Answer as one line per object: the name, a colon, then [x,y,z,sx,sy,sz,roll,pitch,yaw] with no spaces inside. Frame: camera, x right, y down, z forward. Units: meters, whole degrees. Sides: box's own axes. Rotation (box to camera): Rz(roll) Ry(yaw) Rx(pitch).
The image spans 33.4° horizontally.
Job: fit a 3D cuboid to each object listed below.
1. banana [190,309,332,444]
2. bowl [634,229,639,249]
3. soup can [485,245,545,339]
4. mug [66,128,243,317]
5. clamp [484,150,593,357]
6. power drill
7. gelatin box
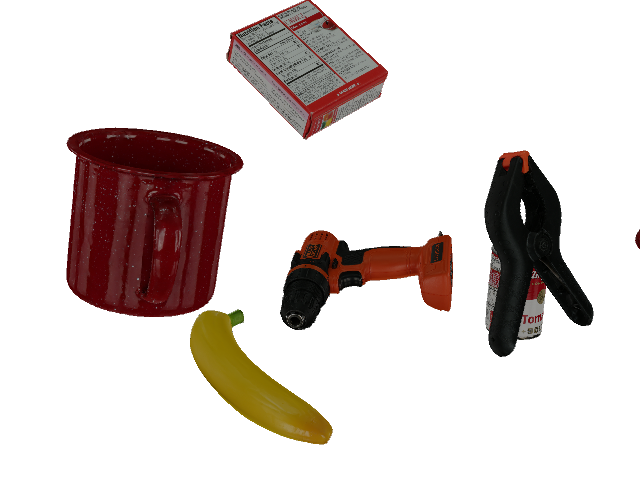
banana: [-0.060,0.102,0.853,0.069,0.037,0.198,-8,30,-23]
bowl: [0.410,0.025,1.111,0.162,0.055,0.162,-3,22,1]
soup can: [0.232,0.059,1.265,0.068,0.102,0.068,2,15,-1]
mug: [-0.089,-0.006,0.565,0.093,0.081,0.117,3,18,-20]
clamp: [0.172,0.013,0.908,0.120,0.171,0.039,-26,10,-40]
power drill: [0.054,0.043,1.205,0.188,0.057,0.184,0,29,10]
gelatin box: [-0.010,-0.121,0.741,0.073,0.089,0.030,-32,-23,-30]
